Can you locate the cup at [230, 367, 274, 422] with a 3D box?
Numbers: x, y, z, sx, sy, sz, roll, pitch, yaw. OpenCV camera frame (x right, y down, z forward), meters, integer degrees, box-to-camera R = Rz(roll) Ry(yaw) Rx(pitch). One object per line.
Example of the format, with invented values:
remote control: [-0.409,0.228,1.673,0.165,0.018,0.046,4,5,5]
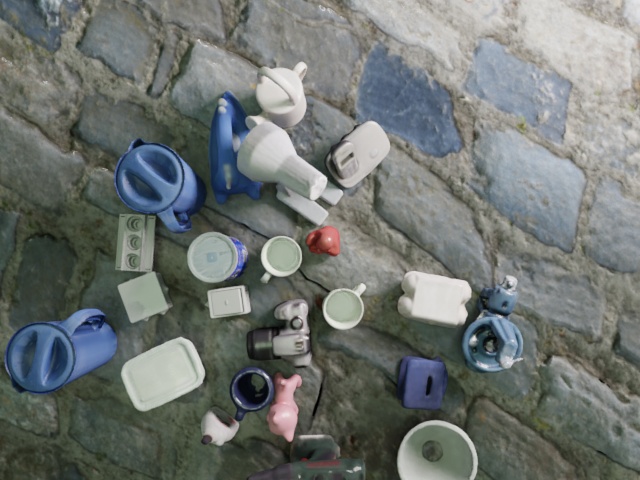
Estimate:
cup: [-0.145,0.323,1.220,0.091,0.095,0.118,23,88,3]

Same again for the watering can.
watering can: [-0.087,-0.300,1.198,0.101,0.194,0.173,16,88,3]

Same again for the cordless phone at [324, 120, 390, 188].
cordless phone: [0.078,-0.189,1.192,0.094,0.185,0.147,45,89,3]

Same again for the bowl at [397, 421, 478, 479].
bowl: [0.242,0.460,1.212,0.167,0.075,0.167,0,87,2]

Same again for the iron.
iron: [-0.195,-0.212,1.223,0.118,0.141,0.258,-8,87,2]

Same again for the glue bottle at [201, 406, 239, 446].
glue bottle: [-0.216,0.393,1.179,0.078,0.173,0.037,33,89,3]

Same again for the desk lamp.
desk lamp: [-0.056,-0.134,1.179,0.203,0.213,0.118,35,89,3]

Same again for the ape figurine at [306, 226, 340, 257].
ape figurine: [0.011,0.004,1.232,0.078,0.092,0.076,44,89,3]

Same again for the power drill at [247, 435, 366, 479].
power drill: [-0.024,0.460,1.153,0.229,0.208,0.076,-3,87,2]

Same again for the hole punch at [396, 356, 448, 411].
hole punch: [0.219,0.303,1.212,0.101,0.091,0.109,8,87,2]

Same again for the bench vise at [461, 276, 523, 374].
bench vise: [0.349,0.176,1.150,0.121,0.220,0.207,0,87,2]

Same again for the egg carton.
egg carton: [0.245,0.129,1.230,0.150,0.069,0.107,10,88,2]

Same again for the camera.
camera: [-0.088,0.204,1.221,0.136,0.101,0.143,-5,87,2]

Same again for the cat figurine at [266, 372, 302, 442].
cat figurine: [-0.078,0.352,1.205,0.067,0.118,0.128,3,87,2]
